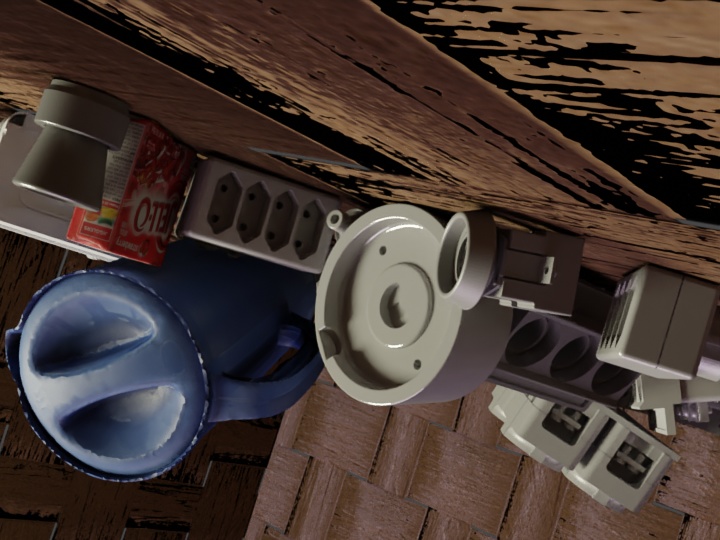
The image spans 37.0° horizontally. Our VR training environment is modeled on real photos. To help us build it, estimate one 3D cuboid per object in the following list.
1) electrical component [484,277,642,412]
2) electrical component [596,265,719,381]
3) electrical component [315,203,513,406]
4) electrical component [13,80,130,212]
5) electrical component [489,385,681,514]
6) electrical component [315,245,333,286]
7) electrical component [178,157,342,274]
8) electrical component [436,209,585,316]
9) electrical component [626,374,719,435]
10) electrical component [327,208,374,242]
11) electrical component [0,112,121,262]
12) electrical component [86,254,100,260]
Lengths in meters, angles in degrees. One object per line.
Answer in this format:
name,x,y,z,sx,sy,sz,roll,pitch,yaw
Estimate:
electrical component,0.114,0.035,0.643,0.121,0.078,0.063,21,-155,-39
electrical component,0.168,0.034,0.548,0.076,0.047,0.083,17,176,6
electrical component,0.034,0.022,0.589,0.060,0.108,0.108,12,-179,-44
electrical component,-0.143,-0.062,0.538,0.045,0.055,0.045,18,176,1
electrical component,0.167,0.122,0.846,0.105,0.060,0.186,34,-177,0
electrical component,-0.005,0.010,1.044,0.066,0.047,0.077,15,176,39
electrical component,-0.066,-0.033,0.657,0.083,0.047,0.076,17,177,-19
electrical component,0.069,-0.002,0.510,0.055,0.048,0.066,11,178,-15
electrical component,0.218,0.072,0.745,0.063,0.078,0.121,-5,172,9
electrical component,0.002,-0.021,0.633,0.035,0.035,0.061,15,173,37
electrical component,-0.204,-0.056,0.754,0.113,0.078,0.057,19,173,-23
electrical component,-0.191,-0.044,0.873,0.051,0.080,0.080,12,177,-2
